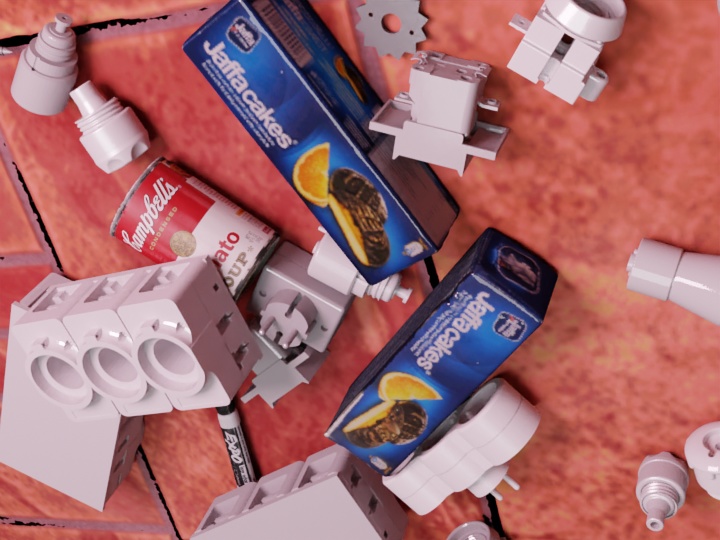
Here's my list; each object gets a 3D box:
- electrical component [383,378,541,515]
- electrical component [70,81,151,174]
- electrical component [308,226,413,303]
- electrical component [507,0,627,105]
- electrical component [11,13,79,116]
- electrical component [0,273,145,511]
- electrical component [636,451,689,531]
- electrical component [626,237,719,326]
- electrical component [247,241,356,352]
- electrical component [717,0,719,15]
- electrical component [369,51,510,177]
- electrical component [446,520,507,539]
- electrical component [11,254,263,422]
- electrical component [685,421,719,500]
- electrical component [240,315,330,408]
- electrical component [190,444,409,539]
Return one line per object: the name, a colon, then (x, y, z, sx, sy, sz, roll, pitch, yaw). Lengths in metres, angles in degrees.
electrical component: (0.086, 0.144, 0.802, 0.074, 0.052, 0.138, 42, 127, -7)
electrical component: (-0.180, -0.103, 0.760, 0.043, 0.043, 0.062, -21, 110, 32)
electrical component: (0.000, 0.000, 0.753, 0.078, 0.040, 0.040, 28, 127, 4)
electrical component: (0.120, -0.134, 0.613, 0.066, 0.048, 0.055, 31, 135, 2)
electrical component: (-0.217, -0.144, 0.751, 0.040, 0.040, 0.078, 33, 128, 0)
electrical component: (-0.237, 0.103, 0.906, 0.105, 0.060, 0.186, 24, 127, 7)
electrical component: (0.210, 0.157, 0.753, 0.035, 0.061, 0.035, 11, 125, 17)
electrical component: (0.200, 0.004, 0.672, 0.065, 0.044, 0.044, 18, 126, 17)
electrical component: (-0.047, 0.029, 0.768, 0.066, 0.076, 0.047, 29, 128, 3)
electrical component: (0.249, -0.170, 0.532, 0.074, 0.052, 0.138, 18, 129, -15)
electrical component: (0.052, -0.099, 0.666, 0.081, 0.042, 0.063, 15, 122, 12)
electrical component: (0.098, 0.234, 0.861, 0.066, 0.048, 0.055, -18, 120, 31)
electrical component: (-0.160, 0.053, 0.758, 0.150, 0.061, 0.089, -10, 119, 29)
electrical component: (0.251, 0.138, 0.735, 0.048, 0.048, 0.062, -7, 124, 27)
electrical component: (-0.066, 0.062, 0.821, 0.063, 0.042, 0.081, 48, 125, -6)
electrical component: (-0.047, 0.209, 0.879, 0.150, 0.061, 0.089, -27, 104, 24)
